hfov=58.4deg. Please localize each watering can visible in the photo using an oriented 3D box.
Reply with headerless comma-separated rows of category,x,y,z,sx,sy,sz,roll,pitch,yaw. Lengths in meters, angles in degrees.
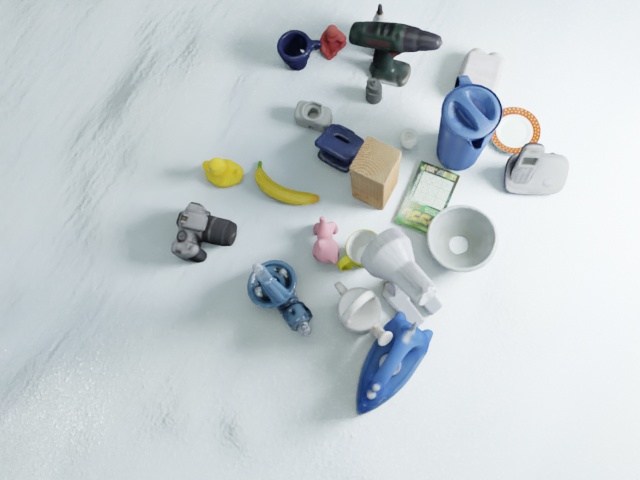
watering can,0.096,0.163,1.303,0.172,0.194,0.101,26,80,11

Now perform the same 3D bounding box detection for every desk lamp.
desk lamp,0.193,0.087,1.303,0.118,0.213,0.203,-39,76,-5

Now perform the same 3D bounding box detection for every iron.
iron,0.155,0.289,1.295,0.118,0.141,0.258,31,81,11

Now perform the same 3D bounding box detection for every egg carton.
egg carton,0.412,-0.423,1.482,0.107,0.069,0.150,16,78,9

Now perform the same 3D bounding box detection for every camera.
camera,-0.285,-0.015,1.426,0.136,0.101,0.143,13,78,8

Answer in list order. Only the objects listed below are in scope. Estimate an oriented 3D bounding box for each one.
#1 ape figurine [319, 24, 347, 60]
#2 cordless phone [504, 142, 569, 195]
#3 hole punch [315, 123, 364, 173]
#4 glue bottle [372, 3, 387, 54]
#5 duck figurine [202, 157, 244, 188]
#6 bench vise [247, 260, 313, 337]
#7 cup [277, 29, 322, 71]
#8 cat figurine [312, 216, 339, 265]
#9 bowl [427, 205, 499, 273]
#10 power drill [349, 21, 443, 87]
ape figurine,0.032,-0.539,1.530,0.077,0.092,0.076,-5,76,4
cordless phone,0.522,-0.176,1.354,0.147,0.185,0.094,0,76,5
hole punch,0.049,-0.244,1.458,0.108,0.091,0.101,30,81,11
glue bottle,0.154,-0.552,1.481,0.037,0.173,0.078,5,77,7
duck figurine,-0.252,-0.182,1.471,0.104,0.086,0.077,9,77,7
bench vise,-0.084,0.119,1.316,0.207,0.220,0.121,34,82,12
cup,-0.050,-0.498,1.525,0.117,0.095,0.091,-8,76,3
cat figurine,0.013,0.005,1.387,0.067,0.118,0.128,-7,76,4
bowl,0.339,0.003,1.383,0.167,0.075,0.167,-1,76,5
power drill,0.187,-0.474,1.441,0.229,0.208,0.076,16,78,9
